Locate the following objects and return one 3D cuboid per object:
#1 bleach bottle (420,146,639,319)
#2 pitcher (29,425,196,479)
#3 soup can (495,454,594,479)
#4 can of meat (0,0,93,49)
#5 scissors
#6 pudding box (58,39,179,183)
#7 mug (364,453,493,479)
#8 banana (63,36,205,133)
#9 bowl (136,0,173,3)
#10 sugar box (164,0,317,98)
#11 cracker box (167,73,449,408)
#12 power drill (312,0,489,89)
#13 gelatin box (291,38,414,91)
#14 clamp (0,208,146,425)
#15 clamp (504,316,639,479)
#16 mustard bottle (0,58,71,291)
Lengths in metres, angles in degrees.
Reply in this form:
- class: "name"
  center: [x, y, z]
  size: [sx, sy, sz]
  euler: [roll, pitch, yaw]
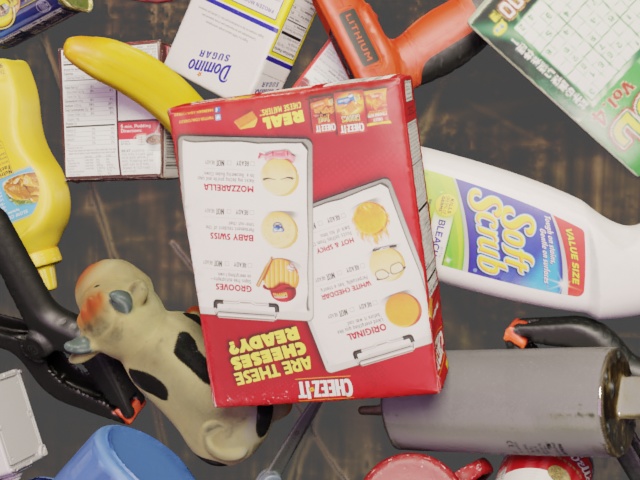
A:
- class: "bleach bottle"
  center: [0.150, -0.006, 0.789]
  size: [0.251, 0.068, 0.102]
  euler: [13, 97, 11]
- class: "pitcher"
  center: [-0.211, 0.266, 0.873]
  size: [0.149, 0.145, 0.243]
  euler: [38, 98, -3]
- class: "soup can"
  center: [0.156, 0.191, 0.769]
  size: [0.069, 0.102, 0.068]
  euler: [10, 118, 18]
- class: "can of meat"
  center: [-0.248, -0.219, 0.882]
  size: [0.084, 0.057, 0.102]
  euler: [-22, 87, 17]
- class: "scissors"
  center: [-0.036, 0.213, 0.866]
  size: [0.201, 0.016, 0.096]
  euler: [-46, 122, -10]
- class: "pudding box"
  center: [-0.165, -0.104, 0.876]
  size: [0.090, 0.039, 0.113]
  euler: [-1, 91, 13]
- class: "mug"
  center: [0.079, 0.199, 0.797]
  size: [0.117, 0.081, 0.093]
  euler: [-29, 71, -5]
- class: "banana"
  center: [-0.116, -0.091, 0.831]
  size: [0.037, 0.069, 0.197]
  euler: [-5, 129, 49]
- class: "bowl"
  center: [-0.140, -0.274, 0.850]
  size: [0.162, 0.055, 0.162]
  euler: [1, 94, 15]
- class: "sugar box"
  center: [-0.045, -0.195, 0.826]
  size: [0.093, 0.048, 0.176]
  euler: [31, 104, 30]
- class: "cracker box"
  center: [-0.005, 0.001, 0.743]
  size: [0.164, 0.072, 0.214]
  euler: [-6, 100, 15]
- class: "power drill"
  center: [0.091, -0.189, 0.775]
  size: [0.187, 0.057, 0.184]
  euler: [-25, 89, 2]
- class: "gelatin box"
  center: [0.020, -0.111, 0.832]
  size: [0.073, 0.030, 0.089]
  euler: [40, 101, 8]
- class: "clamp"
  center: [-0.237, 0.082, 0.887]
  size: [0.210, 0.036, 0.165]
  euler: [46, 131, -10]
- class: "clamp"
  center: [0.212, 0.119, 0.792]
  size: [0.172, 0.039, 0.120]
  euler: [23, 102, 20]
- class: "mustard bottle"
  center: [-0.259, -0.047, 0.892]
  size: [0.096, 0.058, 0.191]
  euler: [-20, 88, 22]
